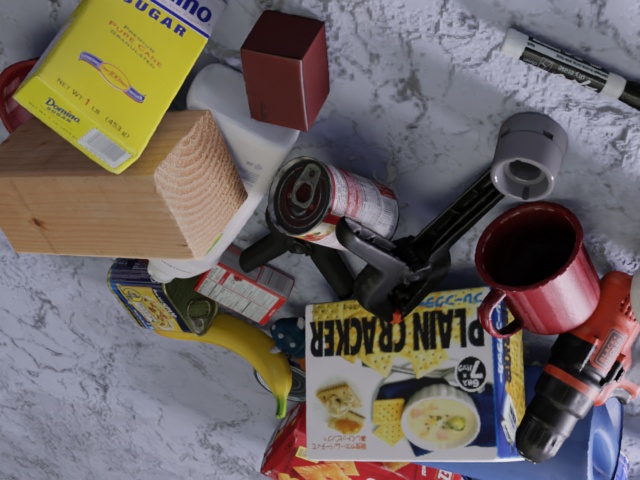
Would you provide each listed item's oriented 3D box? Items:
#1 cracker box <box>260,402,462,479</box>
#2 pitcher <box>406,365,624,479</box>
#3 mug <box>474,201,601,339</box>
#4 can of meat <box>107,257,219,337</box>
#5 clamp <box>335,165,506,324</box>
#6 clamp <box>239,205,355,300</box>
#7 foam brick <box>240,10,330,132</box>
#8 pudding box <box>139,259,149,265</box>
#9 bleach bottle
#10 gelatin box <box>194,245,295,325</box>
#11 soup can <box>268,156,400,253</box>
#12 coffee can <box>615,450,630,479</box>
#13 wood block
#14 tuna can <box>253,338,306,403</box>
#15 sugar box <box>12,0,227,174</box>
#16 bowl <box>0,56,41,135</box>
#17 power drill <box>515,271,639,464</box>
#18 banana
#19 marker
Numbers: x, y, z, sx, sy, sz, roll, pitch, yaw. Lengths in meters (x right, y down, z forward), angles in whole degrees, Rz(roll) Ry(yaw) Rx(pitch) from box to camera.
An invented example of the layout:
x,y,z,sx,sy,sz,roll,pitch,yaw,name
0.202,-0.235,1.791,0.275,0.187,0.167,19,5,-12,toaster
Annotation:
x,y,z,sx,sy,sz,roll,pitch,yaw,name
0.048,0.281,1.324,0.213,0.072,0.164,26,145,-5,cracker box
0.179,0.196,1.090,0.243,0.149,0.144,4,161,30,pitcher
0.181,0.036,0.905,0.093,0.117,0.081,32,165,47,mug
-0.173,0.058,1.171,0.084,0.057,0.102,1,138,30,can of meat
0.087,0.011,0.929,0.164,0.036,0.210,-22,154,-12,clamp
-0.007,0.001,1.025,0.120,0.039,0.172,16,149,-7,clamp
-0.027,-0.134,0.847,0.053,0.051,0.078,15,144,16,foam brick
-0.184,-0.027,1.082,0.090,0.039,0.113,-19,128,43,pudding box
-0.111,-0.042,0.971,0.102,0.068,0.251,30,136,-8,bleach bottle
-0.081,0.047,1.129,0.089,0.030,0.073,29,146,-8,gelatin box
0.014,-0.028,0.914,0.069,0.068,0.102,-10,164,37,soup can
0.273,0.294,1.157,0.103,0.140,0.103,15,144,11,coffee can
-0.178,-0.046,0.896,0.206,0.090,0.091,2,131,32,wood block
-0.033,0.152,1.234,0.086,0.033,0.086,15,144,11,tuna can
-0.142,-0.143,0.793,0.093,0.176,0.048,39,143,-22,sugar box
-0.209,-0.117,0.966,0.162,0.055,0.162,15,144,11,bowl
0.279,0.144,0.950,0.187,0.184,0.057,31,180,-23,power drill
-0.100,0.120,1.195,0.198,0.069,0.037,30,159,26,banana
0.189,-0.122,0.773,0.121,0.020,0.020,23,144,0,marker
